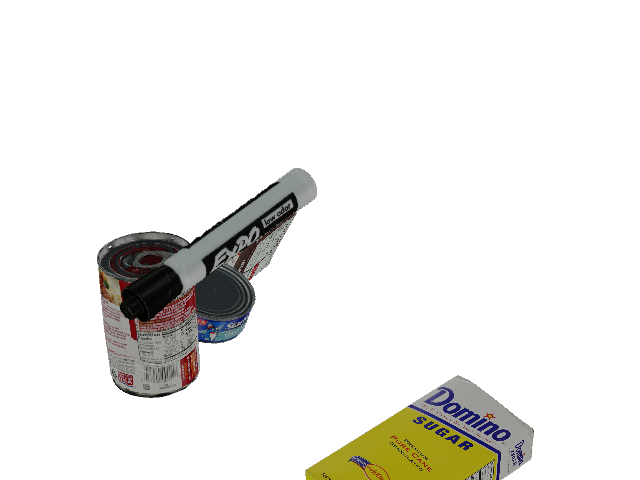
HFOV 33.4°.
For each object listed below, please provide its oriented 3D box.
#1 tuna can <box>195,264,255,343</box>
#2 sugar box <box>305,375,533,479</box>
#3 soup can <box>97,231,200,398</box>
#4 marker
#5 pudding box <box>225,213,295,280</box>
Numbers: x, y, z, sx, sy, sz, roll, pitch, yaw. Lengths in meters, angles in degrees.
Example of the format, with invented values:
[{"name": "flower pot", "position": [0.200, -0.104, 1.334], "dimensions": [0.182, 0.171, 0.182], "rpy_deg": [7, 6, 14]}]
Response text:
[{"name": "tuna can", "position": [-0.106, 0.055, 0.988], "dimensions": [0.086, 0.034, 0.086], "rpy_deg": [15, 34, -11]}, {"name": "sugar box", "position": [0.084, 0.187, 0.893], "dimensions": [0.176, 0.048, 0.093], "rpy_deg": [-29, 44, -27]}, {"name": "soup can", "position": [-0.122, 0.054, 0.773], "dimensions": [0.068, 0.102, 0.068], "rpy_deg": [0, 28, 0]}, {"name": "marker", "position": [-0.047, 0.001, 0.509], "dimensions": [0.120, 0.020, 0.020], "rpy_deg": [-38, 23, -34]}, {"name": "pudding box", "position": [-0.083, 0.006, 1.309], "dimensions": [0.039, 0.090, 0.113], "rpy_deg": [33, 30, 8]}]
